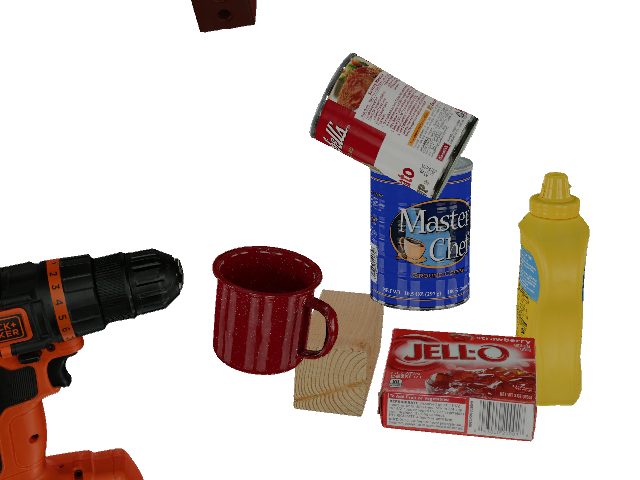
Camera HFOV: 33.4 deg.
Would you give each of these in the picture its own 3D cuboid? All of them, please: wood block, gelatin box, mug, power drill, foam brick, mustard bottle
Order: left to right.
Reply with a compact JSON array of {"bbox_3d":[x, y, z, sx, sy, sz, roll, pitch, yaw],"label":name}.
[{"bbox_3d":[-0.170,0.099,0.706,0.184,0.188,0.057,-11,25,-7],"label":"power drill"},{"bbox_3d":[-0.090,-0.233,0.950,0.053,0.051,0.078,-7,-40,6],"label":"foam brick"},{"bbox_3d":[-0.038,0.064,0.904,0.117,0.081,0.093,17,26,21],"label":"mug"},{"bbox_3d":[0.028,0.145,1.421,0.091,0.090,0.206,6,18,7],"label":"wood block"},{"bbox_3d":[0.082,0.083,0.632,0.089,0.030,0.073,4,25,9],"label":"gelatin box"},{"bbox_3d":[0.195,0.037,0.907,0.058,0.192,0.096,-1,18,2],"label":"mustard bottle"}]

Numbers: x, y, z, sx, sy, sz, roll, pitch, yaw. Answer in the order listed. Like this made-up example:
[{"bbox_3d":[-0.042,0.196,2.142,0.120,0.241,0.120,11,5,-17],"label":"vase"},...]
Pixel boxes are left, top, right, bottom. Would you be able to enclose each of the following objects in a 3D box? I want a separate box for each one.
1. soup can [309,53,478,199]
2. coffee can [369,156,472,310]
[{"bbox_3d":[0.053,-0.081,0.763,0.102,0.068,0.068,28,4,7],"label":"soup can"},{"bbox_3d":[0.100,-0.011,1.075,0.103,0.140,0.103,-1,14,0],"label":"coffee can"}]
